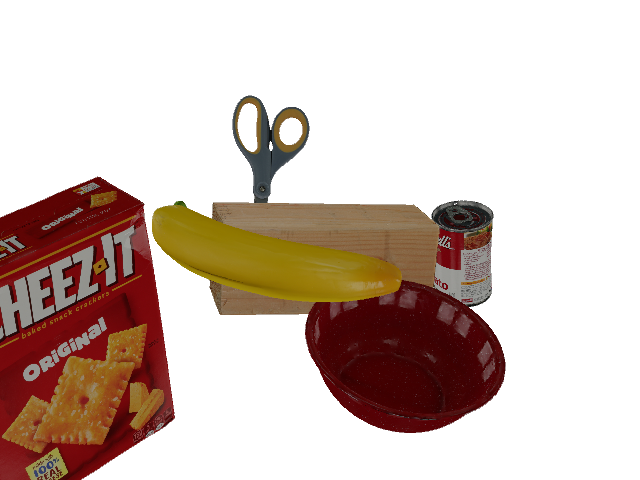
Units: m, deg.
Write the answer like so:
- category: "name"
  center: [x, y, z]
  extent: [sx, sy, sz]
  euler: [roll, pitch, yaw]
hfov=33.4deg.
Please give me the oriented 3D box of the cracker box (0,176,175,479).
- category: "cracker box"
  center: [-0.201, 0.083, 0.812]
  extent: [0.072, 0.214, 0.163]
  euler: [26, 41, 38]

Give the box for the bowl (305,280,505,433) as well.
- category: "bowl"
  center: [0.063, 0.101, 0.854]
  extent: [0.162, 0.055, 0.162]
  euler: [8, 36, -6]

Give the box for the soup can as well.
- category: "soup can"
  center: [0.160, 0.015, 1.199]
  extent: [0.068, 0.102, 0.068]
  euler: [-4, 30, 2]

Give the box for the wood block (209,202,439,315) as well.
- category: "wood block"
  center: [0.000, 0.017, 1.037]
  extent: [0.206, 0.091, 0.090]
  euler: [1, 16, -13]

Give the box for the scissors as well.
- category: "scissors"
  center: [-0.048, -0.067, 1.193]
  extent: [0.096, 0.202, 0.016]
  euler: [-10, -8, -12]

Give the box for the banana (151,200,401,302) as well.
- category: "banana"
  center: [-0.045, 0.006, 0.693]
  extent: [0.198, 0.037, 0.069]
  euler: [19, 37, 32]
